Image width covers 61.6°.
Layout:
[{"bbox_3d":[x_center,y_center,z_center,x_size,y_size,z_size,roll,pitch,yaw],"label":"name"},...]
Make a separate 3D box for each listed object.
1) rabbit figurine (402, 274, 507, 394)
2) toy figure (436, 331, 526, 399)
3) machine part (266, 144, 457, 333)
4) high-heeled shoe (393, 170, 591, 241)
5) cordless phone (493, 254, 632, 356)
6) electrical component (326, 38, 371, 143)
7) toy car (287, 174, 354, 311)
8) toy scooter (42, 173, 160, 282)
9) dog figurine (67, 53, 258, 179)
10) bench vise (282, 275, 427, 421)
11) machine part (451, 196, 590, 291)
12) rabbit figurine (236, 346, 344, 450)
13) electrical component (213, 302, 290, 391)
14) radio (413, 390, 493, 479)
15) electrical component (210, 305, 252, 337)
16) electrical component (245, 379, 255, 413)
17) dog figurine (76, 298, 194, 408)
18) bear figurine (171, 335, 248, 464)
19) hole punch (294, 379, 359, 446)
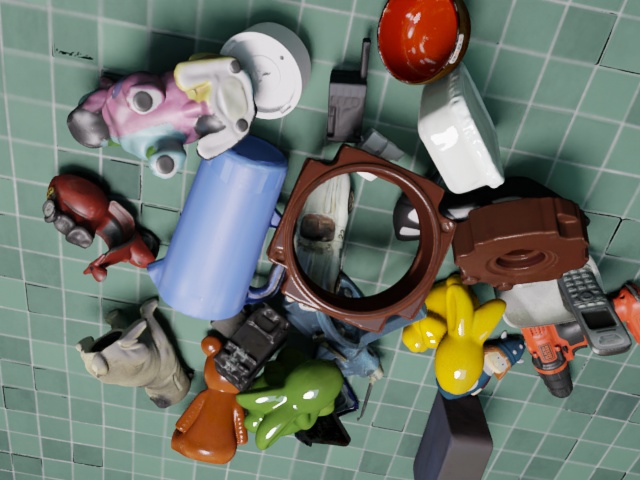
[{"bbox_3d":[0.204,0.139,0.779,0.122,0.173,0.162,21,123,-4],"label":"rabbit figurine"},{"bbox_3d":[0.265,0.208,0.877,0.154,0.058,0.064,-36,113,21],"label":"toy figure"},{"bbox_3d":[0.049,-0.002,0.666,0.201,0.087,0.201,23,96,-5],"label":"machine part"},{"bbox_3d":[0.230,-0.022,0.742,0.249,0.086,0.145,22,120,-3],"label":"high-heeled shoe"},{"bbox_3d":[0.328,0.099,0.742,0.147,0.184,0.088,-11,122,9],"label":"cordless phone"},{"bbox_3d":[0.035,-0.186,0.665,0.048,0.075,0.119,3,123,1],"label":"electrical component"},{"bbox_3d":[-0.002,-0.002,0.742,0.074,0.056,0.201,9,90,15],"label":"toy car"},{"bbox_3d":[-0.315,-0.009,0.751,0.075,0.135,0.183,-39,109,23],"label":"toy scooter"},{"bbox_3d":[-0.200,-0.161,0.655,0.191,0.219,0.108,-32,123,-24],"label":"dog figurine"},{"bbox_3d":[0.067,0.130,0.807,0.241,0.129,0.223,-29,105,31],"label":"bench vise"},{"bbox_3d":[0.258,0.009,0.698,0.179,0.056,0.179,1,152,1],"label":"machine part"},{"bbox_3d":[-0.042,0.212,0.761,0.121,0.159,0.170,61,143,12],"label":"rabbit figurine"},{"bbox_3d":[-0.102,0.166,0.814,0.058,0.115,0.134,39,159,10],"label":"electrical component"},{"bbox_3d":[0.223,0.378,0.932,0.073,0.131,0.229,9,119,-2],"label":"radio"},{"bbox_3d":[-0.143,0.127,0.878,0.063,0.021,0.094,-38,114,21],"label":"electrical component"},{"bbox_3d":[-0.111,0.291,0.954,0.102,0.045,0.078,-33,114,20],"label":"electrical component"},{"bbox_3d":[-0.282,0.215,0.858,0.121,0.172,0.190,-14,110,23],"label":"dog figurine"},{"bbox_3d":[-0.173,0.267,0.906,0.120,0.196,0.132,13,161,-13],"label":"bear figurine"},{"bbox_3d":[-0.002,0.286,0.931,0.116,0.092,0.142,-9,124,30],"label":"hole punch"}]
